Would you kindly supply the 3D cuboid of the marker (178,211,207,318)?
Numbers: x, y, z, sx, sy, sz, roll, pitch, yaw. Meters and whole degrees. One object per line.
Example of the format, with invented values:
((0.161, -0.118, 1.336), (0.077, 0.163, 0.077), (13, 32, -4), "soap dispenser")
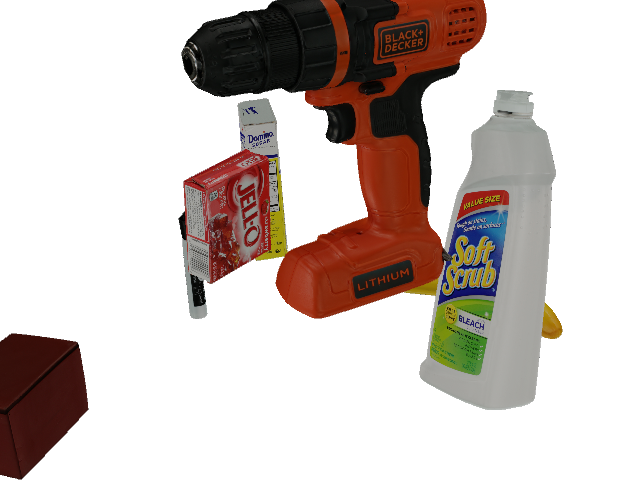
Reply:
((-0.133, 0.026, 1.117), (0.020, 0.121, 0.020), (-2, 26, 1), "marker")

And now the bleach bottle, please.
((0.140, 0.004, 0.868), (0.067, 0.251, 0.103), (-4, 14, -33), "bleach bottle")

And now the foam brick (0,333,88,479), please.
((-0.189, 0.101, 0.665), (0.053, 0.051, 0.078), (7, 29, 22), "foam brick")

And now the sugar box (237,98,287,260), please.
((-0.072, -0.074, 1.296), (0.048, 0.176, 0.093), (-9, 25, -6), "sugar box")

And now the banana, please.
((0.158, 0.057, 1.097), (0.198, 0.069, 0.037), (11, -40, 24), "banana")

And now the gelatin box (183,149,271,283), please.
((-0.073, -0.020, 0.861), (0.030, 0.089, 0.073), (23, 37, 33), "gelatin box")

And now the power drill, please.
((0.011, -0.051, 0.612), (0.184, 0.188, 0.057), (-15, 33, -26), "power drill")
